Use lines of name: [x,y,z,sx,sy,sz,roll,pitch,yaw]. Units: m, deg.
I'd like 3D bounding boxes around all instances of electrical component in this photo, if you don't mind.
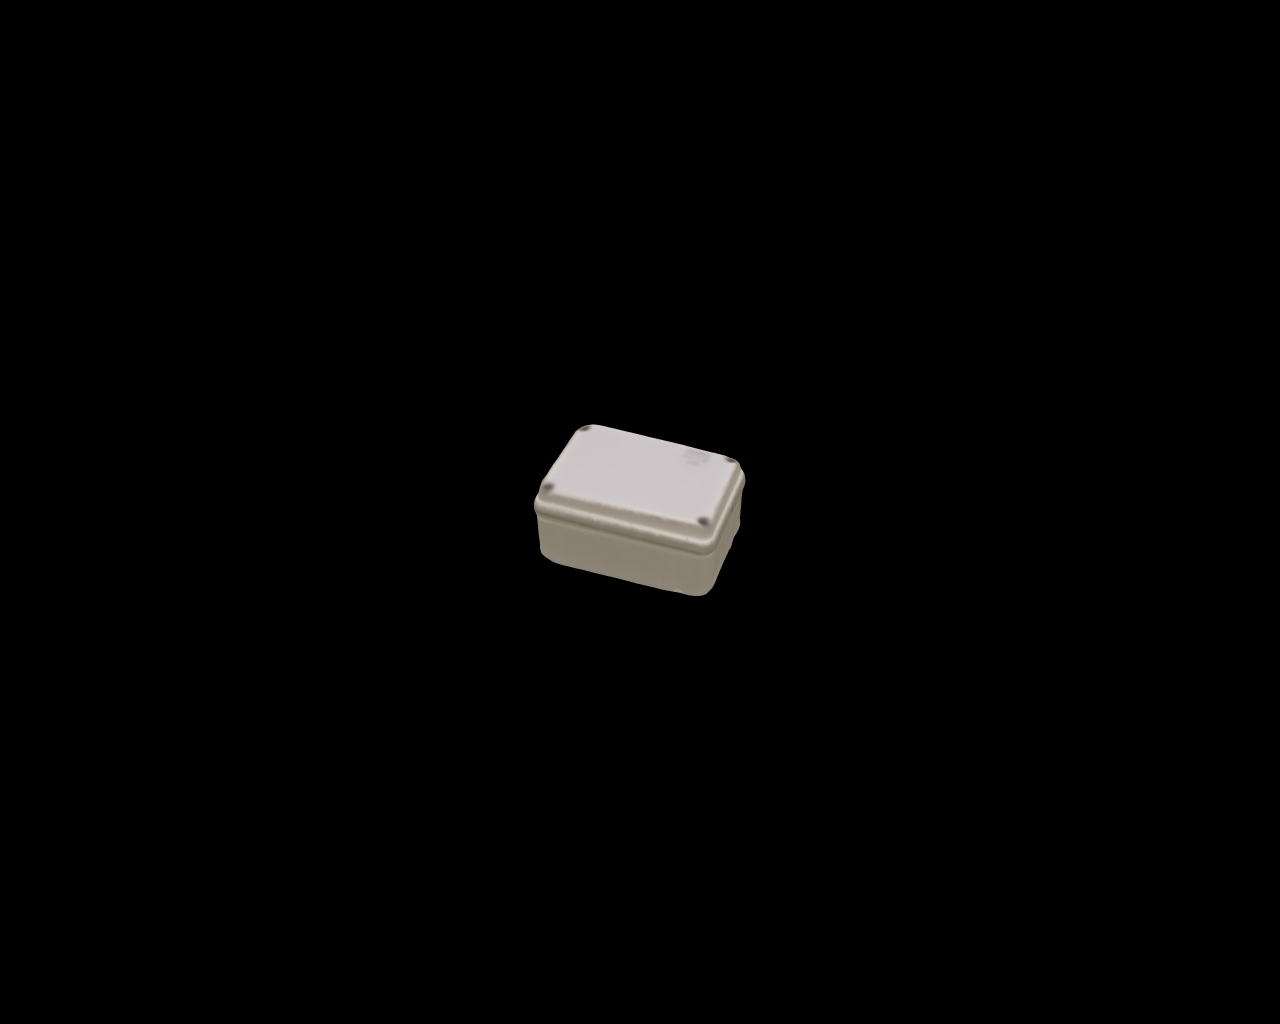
electrical component: [0.001,-0.003,0.650,0.113,0.057,0.078,14,44,15]
